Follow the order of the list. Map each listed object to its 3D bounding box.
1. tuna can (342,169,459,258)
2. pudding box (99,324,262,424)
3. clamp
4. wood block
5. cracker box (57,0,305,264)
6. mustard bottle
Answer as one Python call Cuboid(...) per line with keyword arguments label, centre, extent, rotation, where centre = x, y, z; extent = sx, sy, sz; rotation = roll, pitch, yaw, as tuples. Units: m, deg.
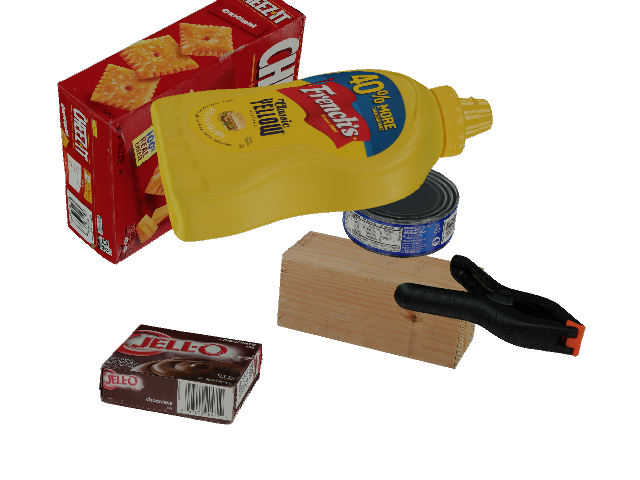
Cuboid(label="tuna can", centre=(0.059, -0.023, 0.798), extent=(0.086, 0.034, 0.086), rotation=(2, 33, -1))
Cuboid(label="pudding box", centre=(-0.113, 0.108, 0.878), extent=(0.113, 0.039, 0.090), rotation=(10, 20, 8))
Cuboid(label="clamp", centre=(0.166, 0.058, 0.995), extent=(0.172, 0.039, 0.120), rotation=(21, 32, 21))
Cuboid(label="wood block", centre=(0.065, 0.063, 1.183), extent=(0.206, 0.091, 0.090), rotation=(13, 23, 18))
Cuboid(label="cracker box", centre=(-0.112, -0.098, 0.894), extent=(0.072, 0.164, 0.213), rotation=(38, 53, 23))
Cuboid(label="mustard bottle", centre=(0.004, -0.056, 0.605), extent=(0.191, 0.058, 0.096), rotation=(-10, 43, -9))
